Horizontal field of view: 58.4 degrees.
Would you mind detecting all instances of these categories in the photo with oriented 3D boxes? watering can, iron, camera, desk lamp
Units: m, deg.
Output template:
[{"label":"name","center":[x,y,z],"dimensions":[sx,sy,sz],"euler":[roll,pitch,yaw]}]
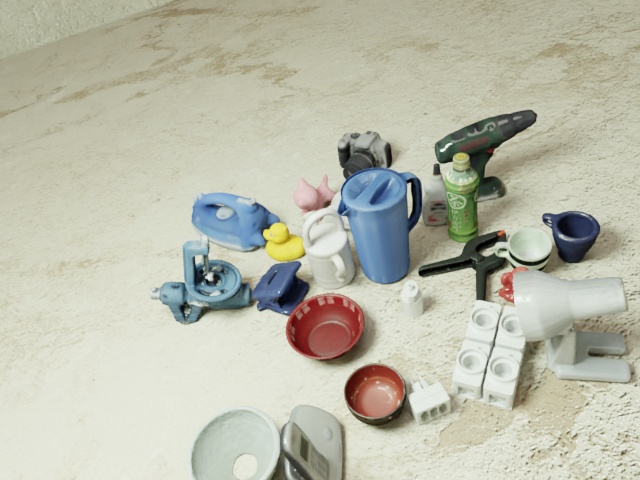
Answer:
[{"label":"watering can","center":[0.009,0.005,1.244],"dimensions":[0.172,0.194,0.101],"euler":[30,60,36]},{"label":"iron","center":[-0.238,-0.067,1.420],"dimensions":[0.257,0.142,0.119],"euler":[11,50,24]},{"label":"camera","center":[0.101,-0.220,1.511],"dimensions":[0.142,0.101,0.137],"euler":[16,52,28]},{"label":"desk lamp","center":[0.432,0.140,0.984],"dimensions":[0.202,0.214,0.118],"euler":[0,46,15]}]

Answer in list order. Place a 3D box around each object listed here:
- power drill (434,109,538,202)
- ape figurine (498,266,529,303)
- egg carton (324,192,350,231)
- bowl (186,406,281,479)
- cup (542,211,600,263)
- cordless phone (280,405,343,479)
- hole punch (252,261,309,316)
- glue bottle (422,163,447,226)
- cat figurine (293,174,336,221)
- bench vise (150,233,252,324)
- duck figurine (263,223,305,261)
[{"label":"power drill","center":[0.383,-0.193,1.332],"dimensions":[0.229,0.209,0.075],"euler":[-12,44,3]},{"label":"ape figurine","center":[0.396,0.086,1.135],"dimensions":[0.076,0.092,0.077],"euler":[-8,45,7]},{"label":"egg carton","center":[0.088,-0.064,1.382],"dimensions":[0.150,0.069,0.107],"euler":[11,50,24]},{"label":"bowl","center":[-0.141,0.381,0.996],"dimensions":[0.167,0.075,0.167],"euler":[-7,45,8]},{"label":"cup","center":[0.513,-0.004,1.191],"dimensions":[0.117,0.095,0.092],"euler":[30,59,36]},{"label":"cordless phone","center":[-0.022,0.325,0.940],"dimensions":[0.094,0.185,0.147],"euler":[-8,45,7]},{"label":"hole punch","center":[-0.092,0.098,1.252],"dimensions":[0.100,0.091,0.109],"euler":[12,50,25]},{"label":"glue bottle","center":[0.267,-0.105,1.301],"dimensions":[0.078,0.173,0.037],"euler":[-7,45,8]},{"label":"cat figurine","center":[-0.018,-0.111,1.422],"dimensions":[0.067,0.118,0.128],"euler":[26,57,34]},{"label":"bench vise","center":[-0.266,0.089,1.215],"dimensions":[0.207,0.220,0.121],"euler":[-24,45,-9]},{"label":"duck figurine","center":[-0.086,-0.002,1.355],"dimensions":[0.104,0.086,0.077],"euler":[3,47,17]}]
